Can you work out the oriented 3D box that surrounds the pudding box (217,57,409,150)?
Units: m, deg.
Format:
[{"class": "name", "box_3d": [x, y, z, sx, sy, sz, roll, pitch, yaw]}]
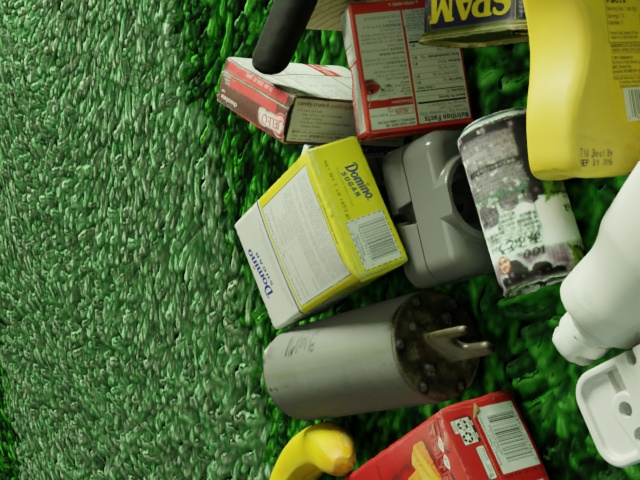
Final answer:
[{"class": "pudding box", "box_3d": [-0.002, -0.096, 0.756, 0.090, 0.113, 0.039, 38, 122, 46]}]

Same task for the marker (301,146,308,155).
[{"class": "marker", "box_3d": [-0.021, -0.026, 0.875, 0.020, 0.020, 0.121, 52, 134, 37]}]

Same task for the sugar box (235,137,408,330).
[{"class": "sugar box", "box_3d": [-0.005, 0.001, 0.764, 0.093, 0.048, 0.176, 69, 158, 7]}]

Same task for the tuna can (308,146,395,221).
[{"class": "tuna can", "box_3d": [0.020, -0.038, 0.802, 0.086, 0.033, 0.086, 13, 106, 53]}]

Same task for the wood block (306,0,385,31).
[{"class": "wood block", "box_3d": [0.007, -0.255, 0.737, 0.091, 0.090, 0.206, -41, 62, 48]}]

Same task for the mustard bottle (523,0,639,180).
[{"class": "mustard bottle", "box_3d": [0.145, -0.129, 0.556, 0.058, 0.096, 0.191, 1, 96, 56]}]

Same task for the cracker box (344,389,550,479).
[{"class": "cracker box", "box_3d": [0.081, 0.222, 0.727, 0.214, 0.071, 0.164, -48, 57, 48]}]

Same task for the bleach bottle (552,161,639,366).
[{"class": "bleach bottle", "box_3d": [0.186, -0.021, 0.512, 0.251, 0.102, 0.068, -58, 47, 40]}]

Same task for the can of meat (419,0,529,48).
[{"class": "can of meat", "box_3d": [0.107, -0.162, 0.641, 0.102, 0.057, 0.084, 6, 98, 53]}]

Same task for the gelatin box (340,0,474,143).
[{"class": "gelatin box", "box_3d": [0.056, -0.113, 0.703, 0.030, 0.073, 0.089, 166, 95, -78]}]

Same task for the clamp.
[{"class": "clamp", "box_3d": [-0.009, -0.195, 0.660, 0.172, 0.039, 0.120, -39, 70, 44]}]

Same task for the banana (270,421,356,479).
[{"class": "banana", "box_3d": [-0.006, 0.181, 0.848, 0.198, 0.037, 0.069, 122, 157, -55]}]
